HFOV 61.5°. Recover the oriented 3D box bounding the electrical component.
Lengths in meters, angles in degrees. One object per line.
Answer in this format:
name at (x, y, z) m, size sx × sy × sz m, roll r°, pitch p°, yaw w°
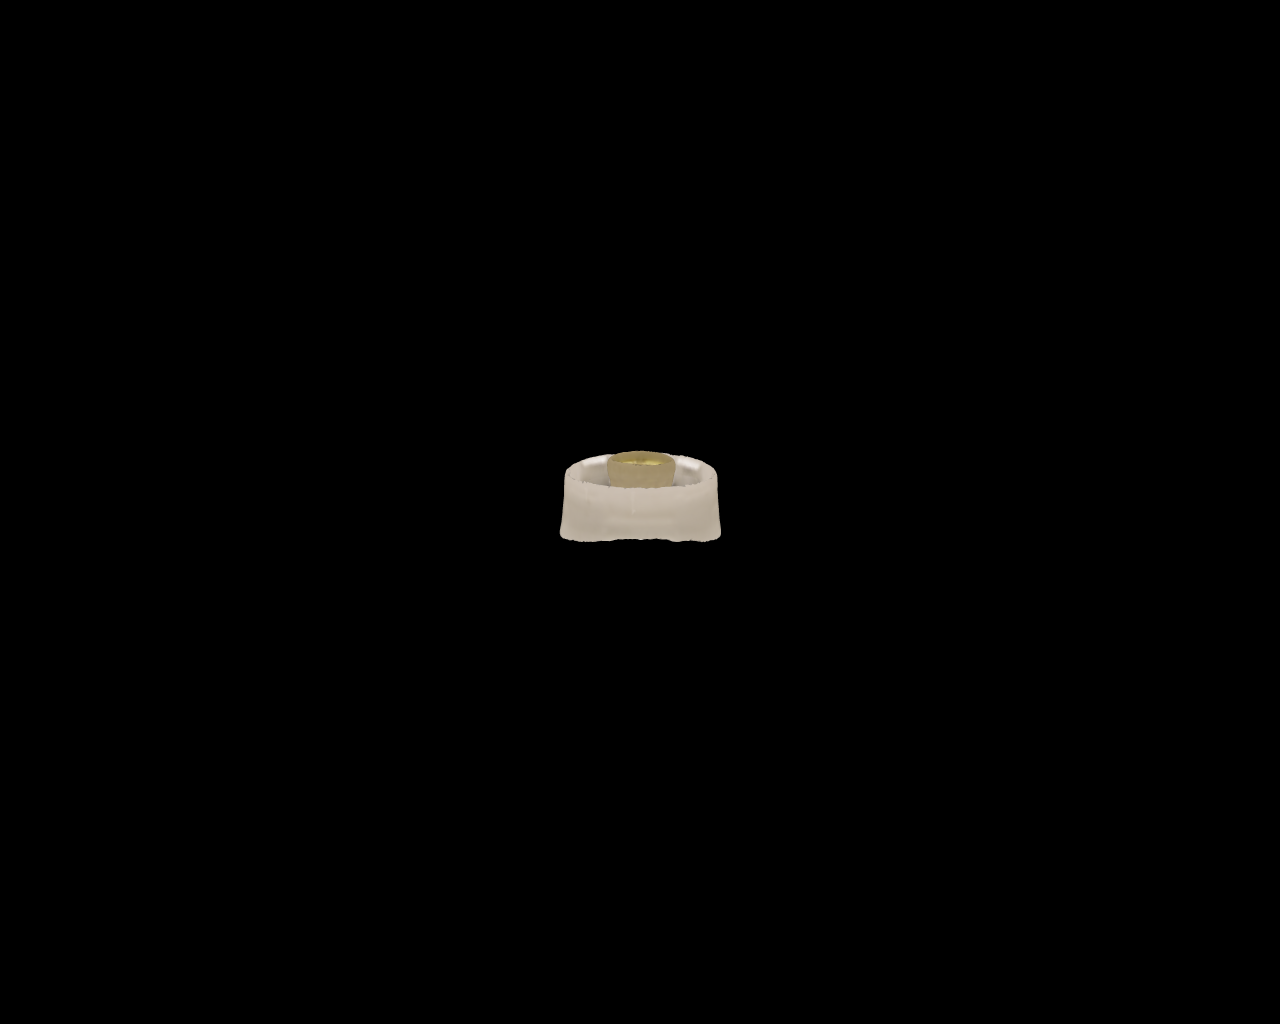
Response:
electrical component at (0.001, -0.003, 0.650) m, size 0.099 × 0.064 × 0.099 m, roll 0°, pitch 17°, yaw 0°
